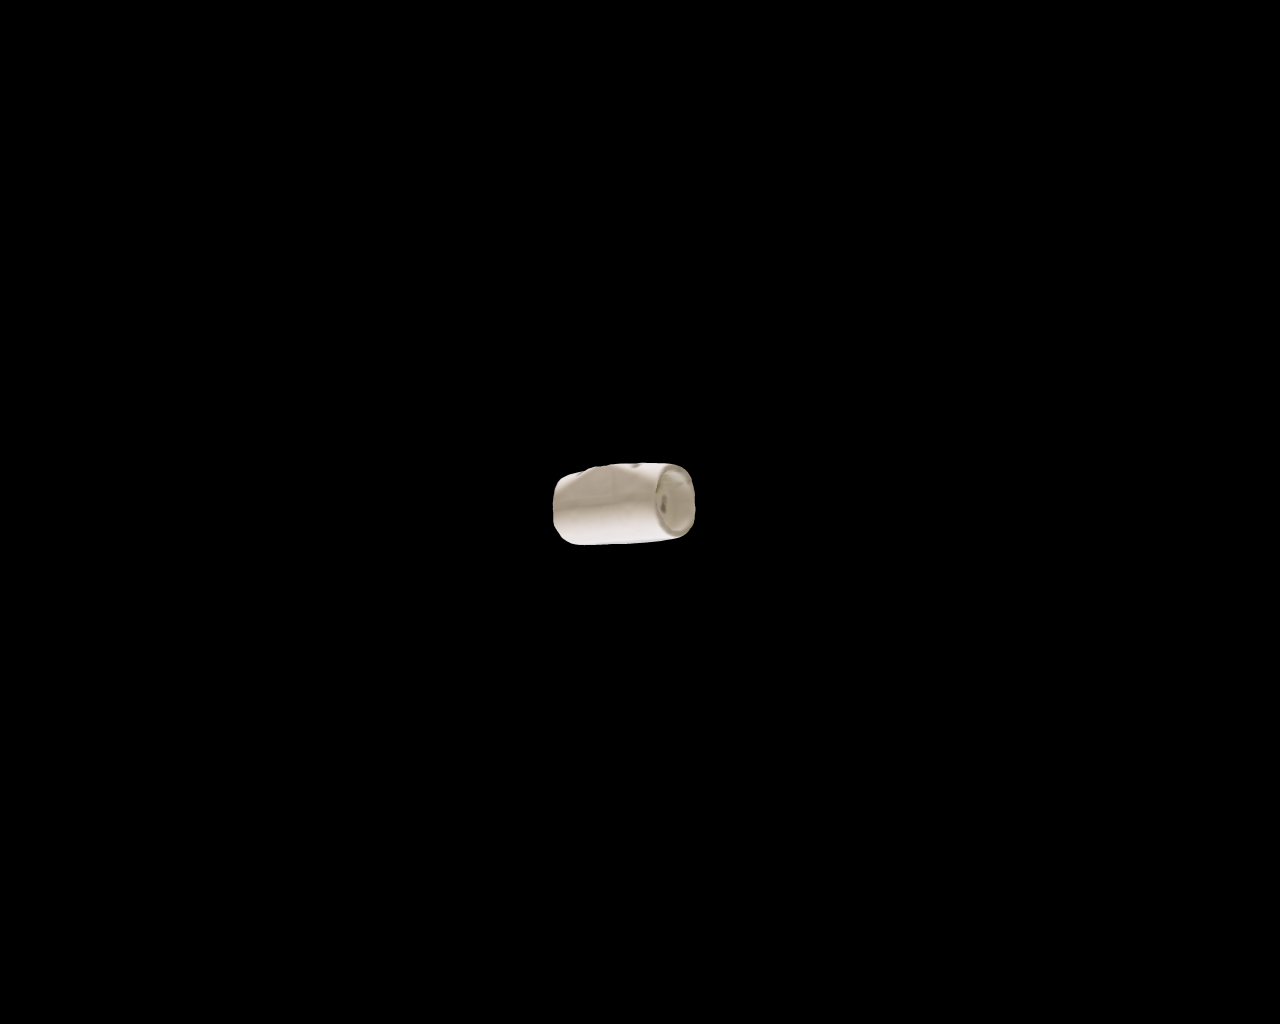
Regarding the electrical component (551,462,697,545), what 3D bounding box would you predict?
[{"bbox_3d":[0.001,-0.003,0.650,0.077,0.044,0.079,-5,-9,36],"label":"electrical component"}]
